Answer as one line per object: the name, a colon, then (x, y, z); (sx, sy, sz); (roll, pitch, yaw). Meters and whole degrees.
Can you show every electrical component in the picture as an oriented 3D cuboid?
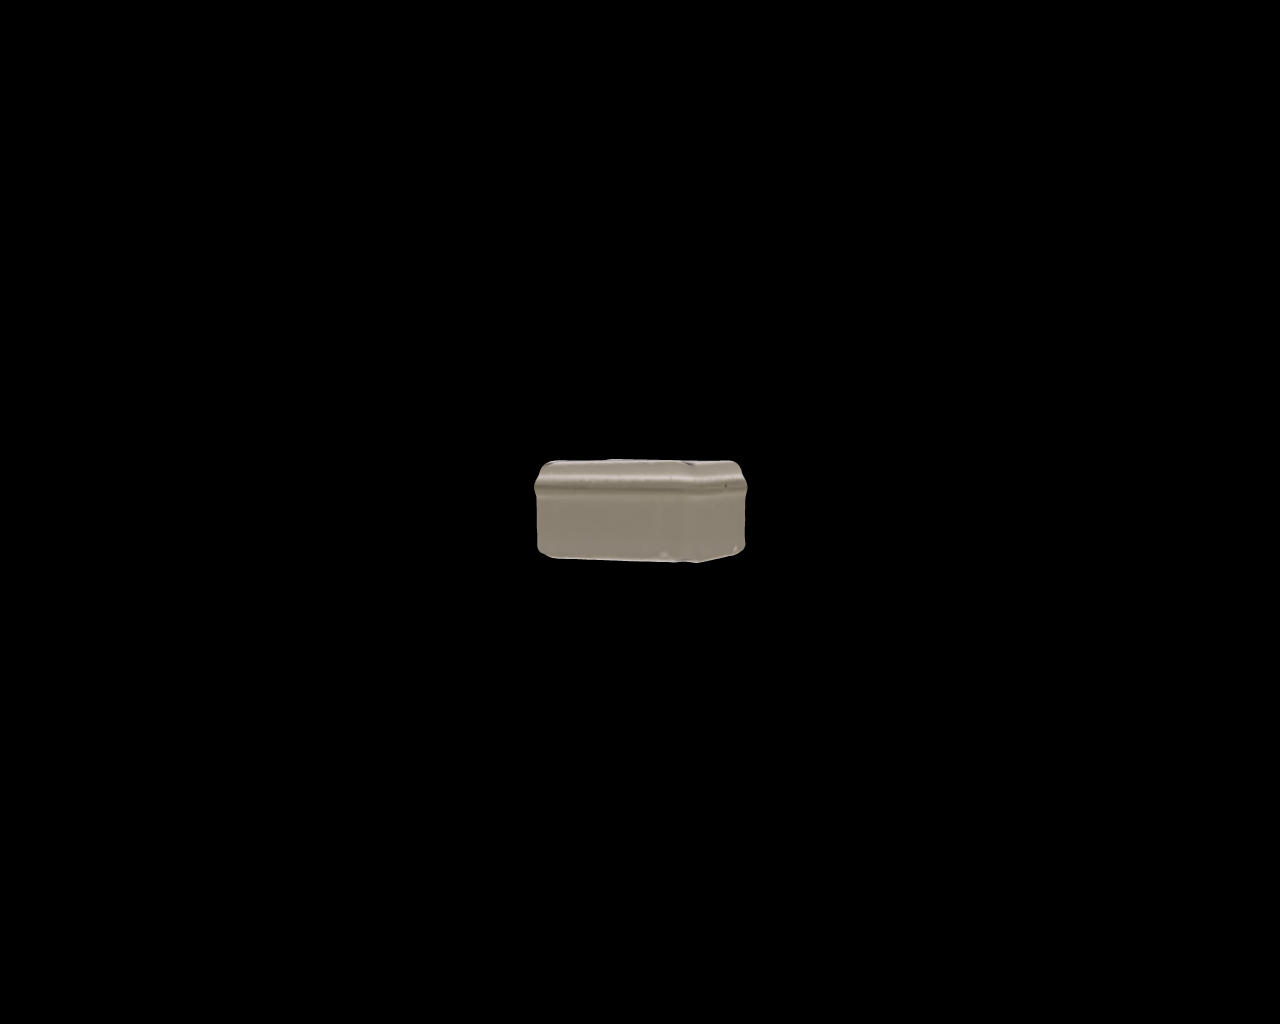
electrical component: (0.001, -0.003, 0.650); (0.113, 0.057, 0.078); (2, 4, 31)
